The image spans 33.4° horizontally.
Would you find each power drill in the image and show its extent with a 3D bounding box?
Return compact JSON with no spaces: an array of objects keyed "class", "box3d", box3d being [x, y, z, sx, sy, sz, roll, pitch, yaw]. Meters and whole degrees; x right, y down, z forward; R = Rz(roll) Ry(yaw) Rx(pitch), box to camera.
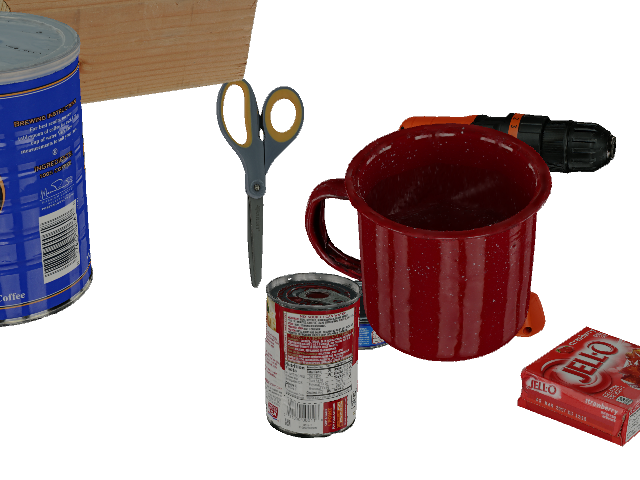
[{"class":"power drill","box3d":[0.156,-0.015,0.912,0.185,0.188,0.057,5,14,26]}]

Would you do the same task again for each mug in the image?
[{"class":"mug","box3d":[0.048,0.001,0.509,0.117,0.081,0.093,8,39,16]}]

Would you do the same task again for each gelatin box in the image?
[{"class":"gelatin box","box3d":[0.180,0.090,0.681,0.073,0.030,0.089,19,27,37]}]

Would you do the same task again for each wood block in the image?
[{"class":"wood block","box3d":[-0.164,-0.173,0.851,0.205,0.091,0.090,-14,45,-32]}]

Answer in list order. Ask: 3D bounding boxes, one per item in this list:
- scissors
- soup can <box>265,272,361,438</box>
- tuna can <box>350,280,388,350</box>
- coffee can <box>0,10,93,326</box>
[{"class":"scissors","box3d":[-0.047,-0.064,1.041,0.096,0.202,0.016,-17,7,-18]},{"class":"soup can","box3d":[-0.006,0.082,0.768,0.068,0.102,0.068,1,18,0]},{"class":"tuna can","box3d":[0.043,0.075,1.099,0.086,0.034,0.086,-3,28,1]},{"class":"coffee can","box3d":[-0.176,-0.040,0.568,0.103,0.140,0.103,2,28,-1]}]
